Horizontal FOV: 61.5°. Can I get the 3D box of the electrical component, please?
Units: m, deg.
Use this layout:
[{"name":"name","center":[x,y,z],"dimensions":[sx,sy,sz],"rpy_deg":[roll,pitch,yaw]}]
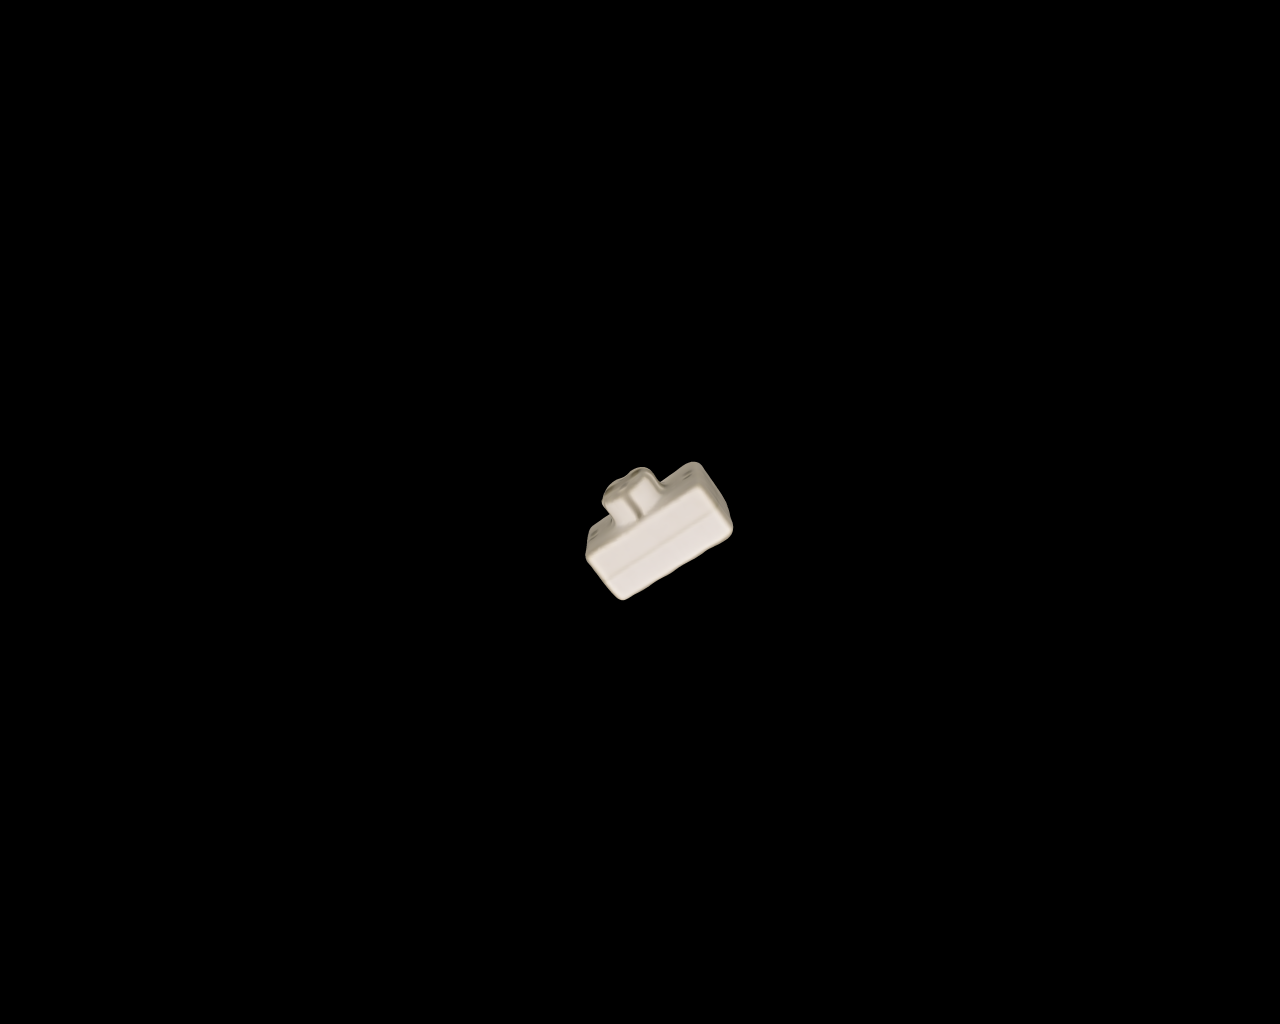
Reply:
[{"name":"electrical component","center":[0.001,-0.003,0.650],"dimensions":[0.083,0.075,0.047],"rpy_deg":[-33,16,11]}]
